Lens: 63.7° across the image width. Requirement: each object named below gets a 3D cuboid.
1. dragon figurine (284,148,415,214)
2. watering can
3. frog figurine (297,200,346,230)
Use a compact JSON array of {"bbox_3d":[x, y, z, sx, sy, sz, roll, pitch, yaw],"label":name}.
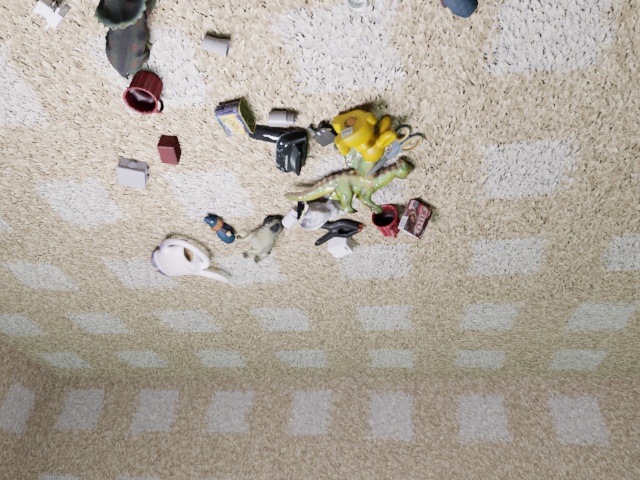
[{"bbox_3d":[0.091,-0.206,1.618,0.410,0.125,0.237,3,127,-1],"label":"dragon figurine"},{"bbox_3d":[-0.536,0.102,2.087,0.223,0.106,0.341,-12,140,23],"label":"watering can"},{"bbox_3d":[0.005,-0.088,1.756,0.159,0.123,0.137,9,178,-20],"label":"frog figurine"}]
